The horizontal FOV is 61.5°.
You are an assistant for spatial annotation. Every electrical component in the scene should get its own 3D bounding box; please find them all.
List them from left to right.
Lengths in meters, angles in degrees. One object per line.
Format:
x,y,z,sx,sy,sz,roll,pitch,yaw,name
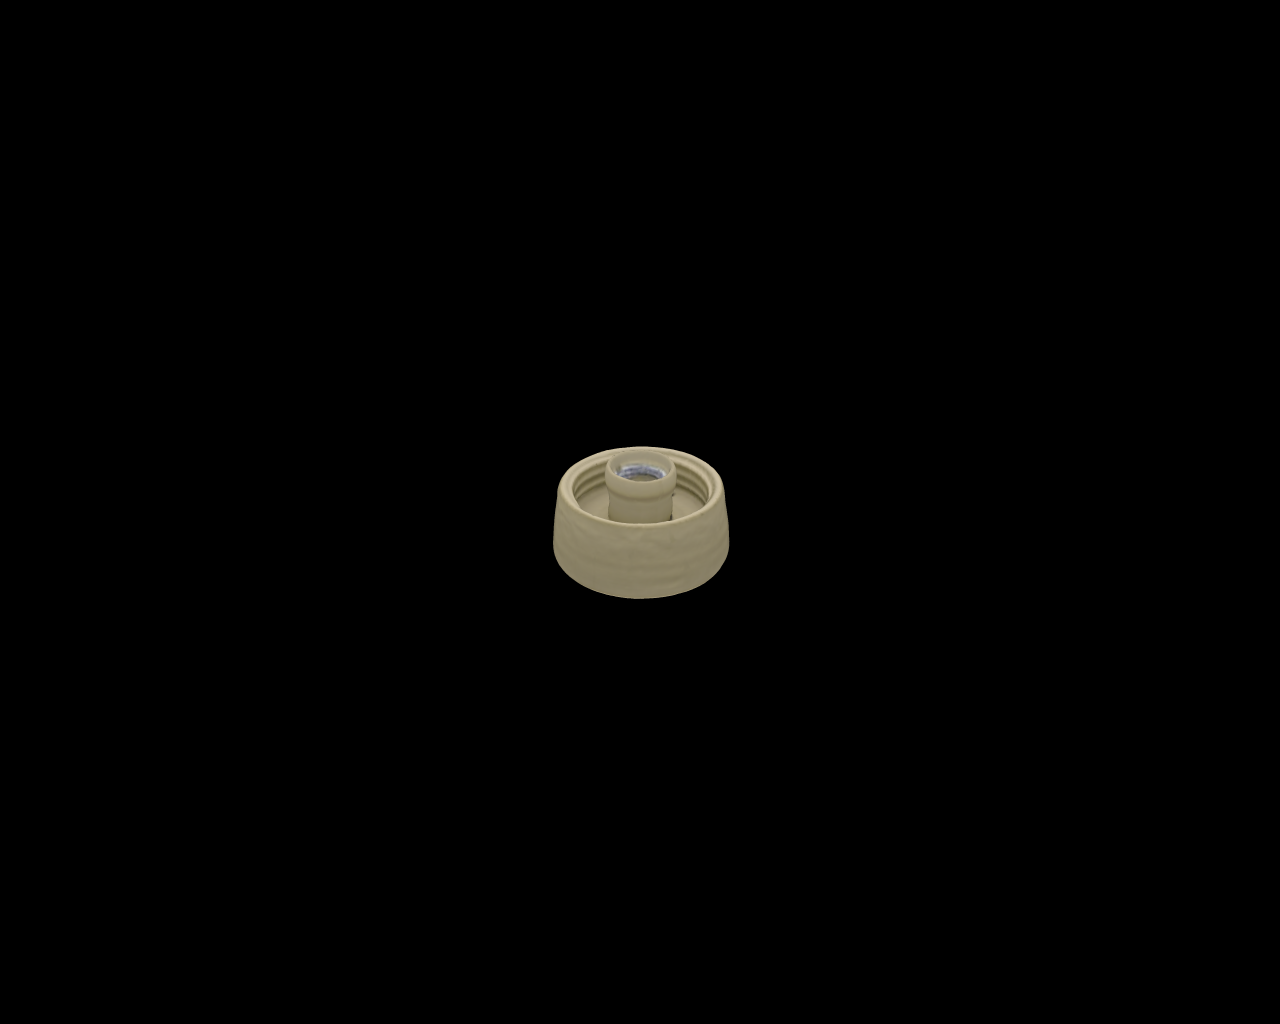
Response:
0.001,-0.003,0.650,0.108,0.060,0.108,0,31,0,electrical component
